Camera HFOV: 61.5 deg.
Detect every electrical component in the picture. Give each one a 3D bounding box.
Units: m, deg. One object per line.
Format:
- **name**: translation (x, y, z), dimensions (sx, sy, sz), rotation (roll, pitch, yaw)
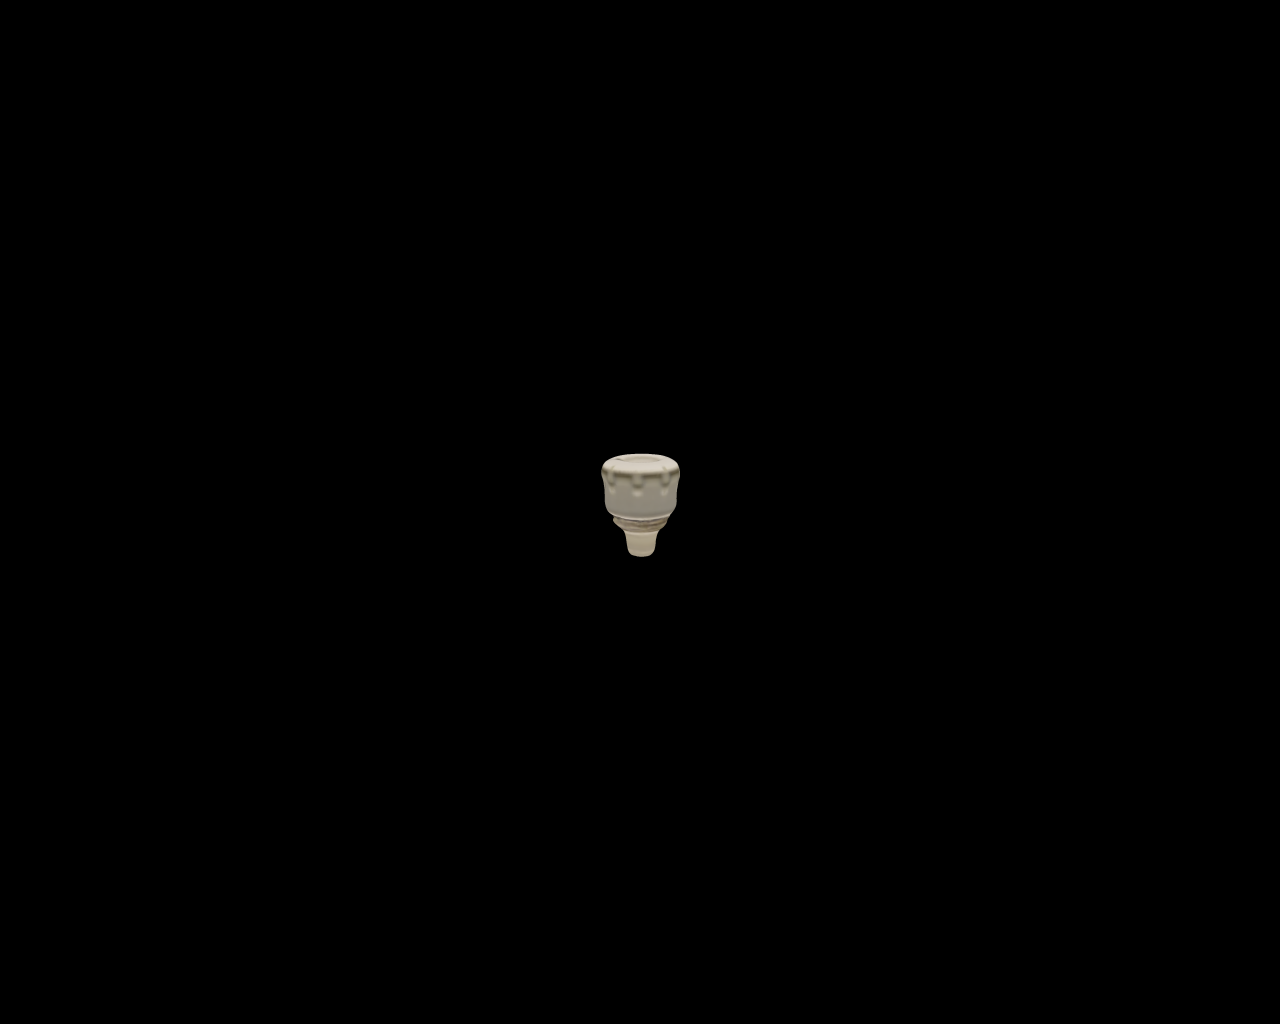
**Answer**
- **electrical component**: translation (0.001, -0.003, 0.650), dimensions (0.048, 0.062, 0.048), rotation (0, 14, 0)
